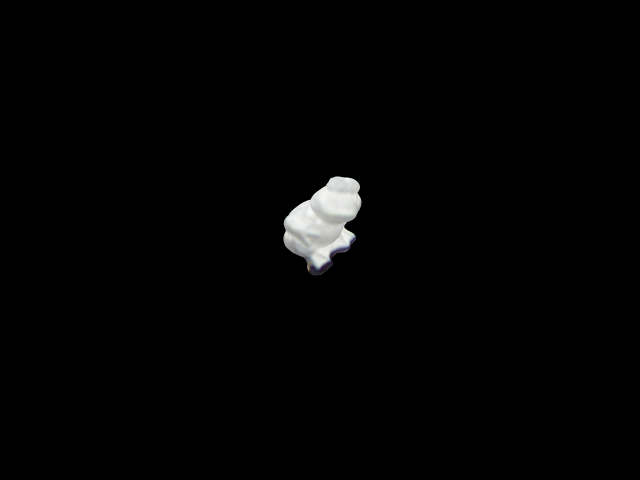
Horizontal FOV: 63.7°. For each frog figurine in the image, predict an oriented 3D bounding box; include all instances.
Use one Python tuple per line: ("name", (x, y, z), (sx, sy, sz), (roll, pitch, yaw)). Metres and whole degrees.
("frog figurine", (0.003, -0.043, 0.850), (0.138, 0.155, 0.125), (-23, 47, -23))
